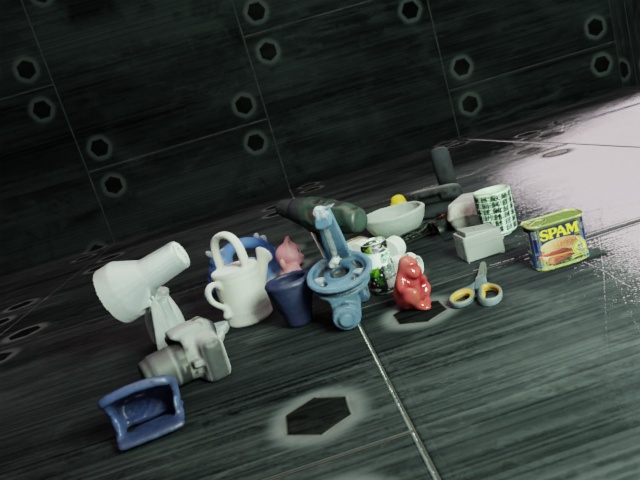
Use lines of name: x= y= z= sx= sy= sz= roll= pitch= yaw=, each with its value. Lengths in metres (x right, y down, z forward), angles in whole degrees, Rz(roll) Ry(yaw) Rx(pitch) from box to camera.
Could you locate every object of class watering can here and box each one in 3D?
watering can: x=-0.171 y=0.072 z=1.195 sx=0.100 sy=0.194 sz=0.173 roll=-11 pitch=14 yaw=22

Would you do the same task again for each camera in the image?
camera: x=-0.240 y=0.194 z=0.970 sx=0.137 sy=0.101 sz=0.142 roll=-23 pitch=14 yaw=-26

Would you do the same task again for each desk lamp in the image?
desk lamp: x=-0.309 y=0.120 z=1.120 sx=0.203 sy=0.214 sz=0.118 roll=-16 pitch=13 yaw=2

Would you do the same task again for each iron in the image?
iron: x=-0.177 y=0.054 z=1.405 sx=0.118 sy=0.141 sz=0.259 roll=-7 pitch=16 yaw=38

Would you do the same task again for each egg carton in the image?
egg carton: x=0.379 y=-0.075 z=1.410 sx=0.107 sy=0.069 sz=0.151 roll=-8 pitch=15 yaw=34

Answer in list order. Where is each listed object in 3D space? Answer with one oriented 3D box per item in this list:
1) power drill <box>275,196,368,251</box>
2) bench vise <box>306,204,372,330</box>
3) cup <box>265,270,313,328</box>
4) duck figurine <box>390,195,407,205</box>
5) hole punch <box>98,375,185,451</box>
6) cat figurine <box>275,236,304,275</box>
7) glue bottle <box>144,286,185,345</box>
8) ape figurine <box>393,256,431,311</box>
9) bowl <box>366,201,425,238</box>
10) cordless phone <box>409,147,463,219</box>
power drill: x=0.011 y=0.004 z=1.219 sx=0.228 sy=0.208 sz=0.076 roll=-5 pitch=17 yaw=42
bench vise: x=0.022 y=0.034 z=1.047 sx=0.121 sy=0.220 sz=0.207 roll=-18 pitch=13 yaw=-7
cup: x=-0.036 y=0.111 z=1.081 sx=0.117 sy=0.095 sz=0.091 roll=-17 pitch=13 yaw=0
duck figurine: x=0.228 y=-0.084 z=1.611 sx=0.077 sy=0.086 sz=0.104 roll=-19 pitch=13 yaw=-12
hole punch: x=-0.259 y=0.236 z=0.833 sx=0.109 sy=0.091 sz=0.101 roll=-19 pitch=13 yaw=-12
cat figurine: x=-0.073 y=0.052 z=1.330 sx=0.067 sy=0.118 sz=0.128 roll=-14 pitch=13 yaw=12
glue bottle: x=-0.341 y=0.132 z=1.205 sx=0.078 sy=0.173 sz=0.037 roll=-15 pitch=13 yaw=8
ape figurine: x=0.159 y=0.072 z=1.001 sx=0.078 sy=0.092 sz=0.075 roll=-27 pitch=16 yaw=-38
bowl: x=0.197 y=-0.042 z=1.490 sx=0.167 sy=0.075 sz=0.167 roll=-16 pitch=12 yaw=4
cordless phone: x=0.314 y=-0.159 z=1.595 sx=0.147 sy=0.185 sz=0.094 roll=-13 pitch=13 yaw=16
